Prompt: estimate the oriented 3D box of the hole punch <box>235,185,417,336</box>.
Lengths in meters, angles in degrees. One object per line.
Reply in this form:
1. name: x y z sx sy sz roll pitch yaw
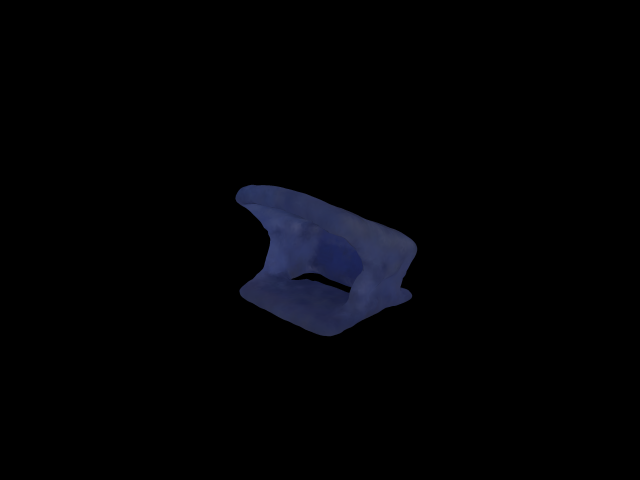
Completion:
1. hole punch: 0.004 0.001 0.400 0.108 0.091 0.101 18 26 41
